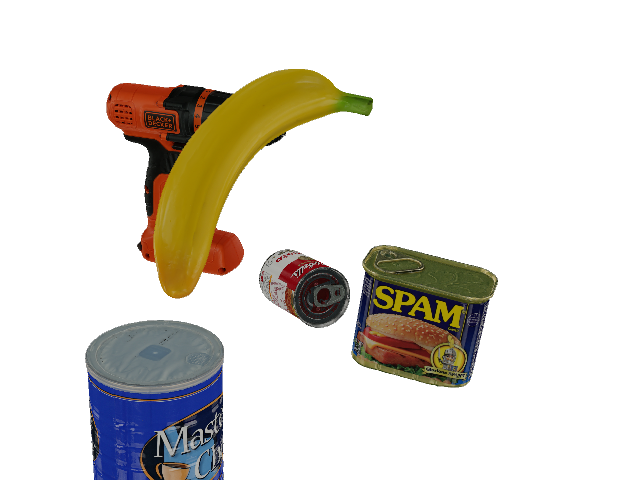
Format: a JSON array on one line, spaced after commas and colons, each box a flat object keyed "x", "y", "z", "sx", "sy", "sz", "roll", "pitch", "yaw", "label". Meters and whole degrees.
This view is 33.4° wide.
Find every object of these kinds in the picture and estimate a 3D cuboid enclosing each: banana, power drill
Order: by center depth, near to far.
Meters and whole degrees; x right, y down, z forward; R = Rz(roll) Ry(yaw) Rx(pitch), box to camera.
[{"x": -0.048, "y": -0.050, "z": 0.646, "sx": 0.070, "sy": 0.197, "sz": 0.037, "roll": 32, "pitch": -31, "yaw": 18, "label": "banana"}, {"x": -0.117, "y": -0.061, "z": 1.053, "sx": 0.185, "sy": 0.188, "sz": 0.057, "roll": 11, "pitch": 30, "yaw": 20, "label": "power drill"}]

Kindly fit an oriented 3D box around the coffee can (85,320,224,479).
[{"x": -0.125, "y": 0.146, "z": 0.821, "sx": 0.103, "sy": 0.140, "sz": 0.103, "roll": 2, "pitch": 23, "yaw": -1, "label": "coffee can"}]

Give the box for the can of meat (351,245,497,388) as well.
[{"x": 0.078, "y": 0.060, "z": 0.828, "sx": 0.102, "sy": 0.084, "sz": 0.057, "roll": 14, "pitch": 25, "yaw": 12, "label": "can of meat"}]

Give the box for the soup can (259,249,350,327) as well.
[{"x": -0.019, "y": 0.052, "z": 1.197, "sx": 0.068, "sy": 0.068, "sz": 0.102, "roll": 0, "pitch": 11, "yaw": -26, "label": "soup can"}]
